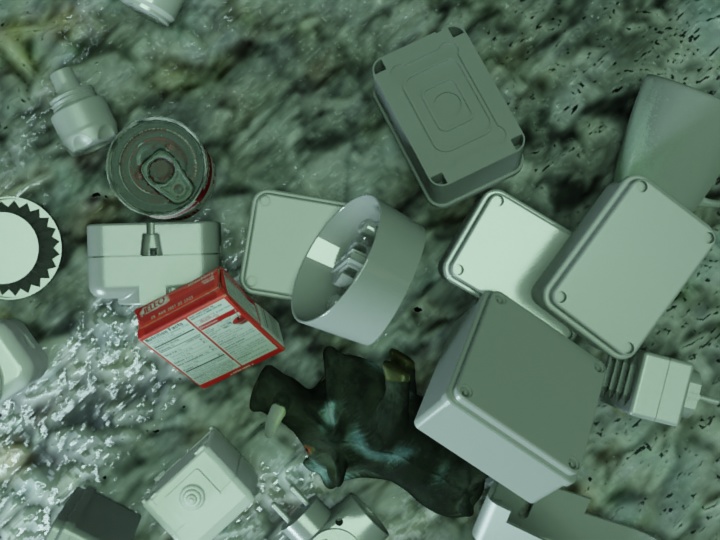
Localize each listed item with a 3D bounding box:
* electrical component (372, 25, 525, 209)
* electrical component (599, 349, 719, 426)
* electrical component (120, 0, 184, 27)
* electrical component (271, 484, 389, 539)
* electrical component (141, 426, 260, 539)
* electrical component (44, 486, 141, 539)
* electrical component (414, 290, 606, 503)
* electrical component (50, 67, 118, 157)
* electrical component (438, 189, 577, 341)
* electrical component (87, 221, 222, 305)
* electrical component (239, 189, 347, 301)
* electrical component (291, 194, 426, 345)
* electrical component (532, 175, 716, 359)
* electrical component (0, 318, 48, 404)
[{"bbox_3d":[0.064,-0.111,0.793,0.078,0.057,0.113,-26,75,-3],"label":"electrical component"},{"bbox_3d":[0.231,0.089,0.808,0.076,0.083,0.047,14,90,-4],"label":"electrical component"},{"bbox_3d":[-0.148,-0.215,0.798,0.045,0.045,0.055,27,89,-4],"label":"electrical component"},{"bbox_3d":[-0.033,0.197,0.812,0.077,0.044,0.079,-43,93,-2],"label":"electrical component"},{"bbox_3d":[-0.112,0.163,0.780,0.062,0.096,0.061,-42,94,-2],"label":"electrical component"},{"bbox_3d":[-0.209,0.223,0.769,0.056,0.109,0.108,29,89,-6],"label":"electrical component"},{"bbox_3d":[0.108,0.088,0.760,0.109,0.056,0.108,34,48,-8],"label":"electrical component"},{"bbox_3d":[-0.209,-0.119,0.796,0.043,0.043,0.062,-25,91,-3],"label":"electrical component"},{"bbox_3d":[0.124,-0.002,0.813,0.113,0.057,0.078,30,89,-4],"label":"electrical component"},{"bbox_3d":[-0.151,-0.005,0.796,0.095,0.054,0.059,-2,91,-4],"label":"electrical component"},{"bbox_3d":[-0.029,-0.014,0.802,0.113,0.057,0.078,9,90,-4],"label":"electrical component"},{"bbox_3d":[0.000,0.000,0.728,0.064,0.099,0.099,26,89,-10],"label":"electrical component"},{"bbox_3d":[0.185,-0.002,0.757,0.078,0.057,0.113,37,88,-4],"label":"electrical component"},{"bbox_3d":[-0.284,0.080,0.786,0.095,0.059,0.053,-34,93,-3],"label":"electrical component"}]
